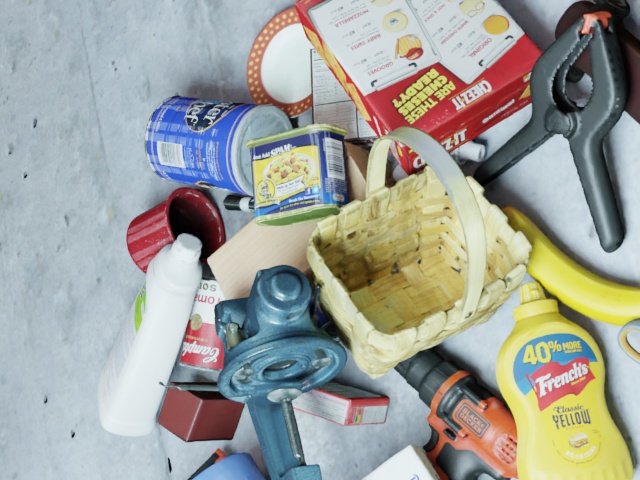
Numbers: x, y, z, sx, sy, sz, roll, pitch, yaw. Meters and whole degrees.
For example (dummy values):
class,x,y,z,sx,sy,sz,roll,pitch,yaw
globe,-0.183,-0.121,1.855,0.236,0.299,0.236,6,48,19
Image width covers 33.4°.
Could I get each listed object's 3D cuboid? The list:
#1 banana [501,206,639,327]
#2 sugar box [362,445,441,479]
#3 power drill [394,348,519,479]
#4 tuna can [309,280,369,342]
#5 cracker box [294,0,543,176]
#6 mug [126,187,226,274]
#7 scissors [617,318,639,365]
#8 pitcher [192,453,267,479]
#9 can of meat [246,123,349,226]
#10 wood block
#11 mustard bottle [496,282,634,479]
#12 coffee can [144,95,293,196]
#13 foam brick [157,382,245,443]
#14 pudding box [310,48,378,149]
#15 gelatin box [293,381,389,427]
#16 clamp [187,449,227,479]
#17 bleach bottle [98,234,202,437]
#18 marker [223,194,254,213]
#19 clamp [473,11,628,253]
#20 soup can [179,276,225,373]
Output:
class,x,y,z,sx,sy,sz,roll,pitch,yaw
banana,0.242,0.032,0.971,0.198,0.037,0.070,25,104,33
sugar box,0.043,0.276,0.981,0.176,0.048,0.093,-35,66,6
power drill,0.101,0.211,1.033,0.185,0.057,0.188,40,106,33
tuna can,0.024,0.072,1.093,0.086,0.086,0.034,-38,65,24
cracker box,0.098,-0.191,1.059,0.164,0.072,0.214,-32,62,-3
mug,-0.169,-0.013,1.251,0.082,0.093,0.117,-24,38,36
scissors,0.346,0.089,0.875,0.202,0.016,0.096,13,114,30
pitcher,-0.059,0.346,1.063,0.149,0.145,0.243,-38,66,-11
can of meat,-0.021,-0.062,1.053,0.102,0.057,0.084,-11,79,33
wood block,-0.007,0.001,1.124,0.206,0.090,0.091,-40,62,23
mustard bottle,0.209,0.130,0.953,0.096,0.058,0.191,-8,72,-7
coffee can,-0.113,-0.108,1.209,0.141,0.102,0.103,11,89,36
foam brick,-0.132,0.191,1.189,0.053,0.078,0.051,24,98,36
pudding box,0.037,-0.153,1.136,0.090,0.039,0.113,-5,77,17
gelatin box,0.014,0.166,1.092,0.089,0.073,0.030,12,91,36
clamp,-0.161,0.305,1.174,0.039,0.120,0.171,38,103,5
bleach bottle,-0.184,0.101,1.193,0.102,0.068,0.251,-108,36,-47
marker,-0.062,-0.039,1.213,0.121,0.020,0.020,7,86,36
clamp,0.233,-0.100,0.967,0.165,0.036,0.210,36,127,30
soup can,-0.116,0.095,1.200,0.069,0.068,0.102,8,86,36
